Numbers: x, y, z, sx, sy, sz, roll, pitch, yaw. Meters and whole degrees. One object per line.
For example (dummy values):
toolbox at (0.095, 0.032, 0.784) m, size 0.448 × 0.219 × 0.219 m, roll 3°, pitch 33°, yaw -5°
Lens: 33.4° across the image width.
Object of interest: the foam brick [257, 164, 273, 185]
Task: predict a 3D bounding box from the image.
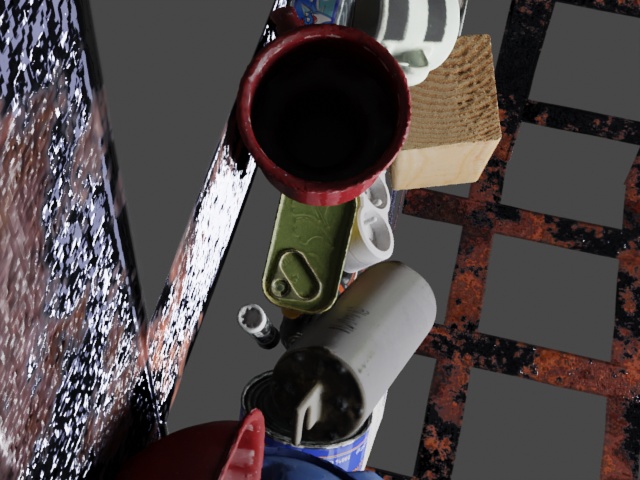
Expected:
foam brick at (-0.007, -0.062, 0.696) m, size 0.078 × 0.051 × 0.053 m, roll 61°, pitch 42°, yaw -80°

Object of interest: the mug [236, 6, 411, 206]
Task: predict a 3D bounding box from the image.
mug at (-0.003, -0.075, 0.603) m, size 0.081 × 0.093 × 0.117 m, roll 94°, pitch -27°, yaw -82°

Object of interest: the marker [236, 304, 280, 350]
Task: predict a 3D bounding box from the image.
marker at (-0.043, 0.064, 0.769) m, size 0.121 × 0.020 × 0.020 m, roll 75°, pitch 28°, yaw -78°

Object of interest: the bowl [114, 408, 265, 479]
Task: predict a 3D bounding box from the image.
bowl at (-0.072, 0.152, 0.496) m, size 0.162 × 0.055 × 0.162 m, roll 13°, pitch 89°, yaw -84°

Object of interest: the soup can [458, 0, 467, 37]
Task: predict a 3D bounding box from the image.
soup can at (0.077, -0.201, 0.959) m, size 0.068 × 0.102 × 0.068 m, roll 13°, pitch 89°, yaw -84°

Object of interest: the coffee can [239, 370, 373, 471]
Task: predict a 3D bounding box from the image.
coffee can at (-0.019, 0.187, 0.839) m, size 0.102 × 0.103 × 0.140 m, roll -65°, pitch 166°, yaw -63°

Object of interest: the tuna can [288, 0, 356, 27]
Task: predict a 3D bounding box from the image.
tuna can at (-0.001, -0.134, 0.692) m, size 0.086 × 0.034 × 0.086 m, roll 13°, pitch 89°, yaw -84°

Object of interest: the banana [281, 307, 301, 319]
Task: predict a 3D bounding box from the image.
banana at (0.001, -0.032, 0.903) m, size 0.069 × 0.037 × 0.197 m, roll 85°, pitch 18°, yaw -70°

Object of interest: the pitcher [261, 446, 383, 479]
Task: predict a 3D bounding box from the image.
pitcher at (-0.035, 0.259, 0.687) m, size 0.145 × 0.149 × 0.243 m, roll -89°, pitch -171°, yaw -58°

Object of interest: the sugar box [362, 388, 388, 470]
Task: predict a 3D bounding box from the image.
sugar box at (0.032, 0.181, 1.043) m, size 0.176 × 0.048 × 0.093 m, roll -63°, pitch 164°, yaw -64°

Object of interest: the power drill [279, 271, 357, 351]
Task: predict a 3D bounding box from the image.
power drill at (-0.007, 0.105, 1.015) m, size 0.184 × 0.057 × 0.188 m, roll -61°, pitch 163°, yaw -58°

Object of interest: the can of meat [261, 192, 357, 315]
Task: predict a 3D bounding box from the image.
can of meat at (-0.005, 0.001, 0.823) m, size 0.084 × 0.057 × 0.102 m, roll -35°, pitch 138°, yaw -85°

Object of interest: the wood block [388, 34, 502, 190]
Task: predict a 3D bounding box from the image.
wood block at (0.104, -0.108, 0.962) m, size 0.206 × 0.090 × 0.091 m, roll 64°, pitch 20°, yaw -83°
